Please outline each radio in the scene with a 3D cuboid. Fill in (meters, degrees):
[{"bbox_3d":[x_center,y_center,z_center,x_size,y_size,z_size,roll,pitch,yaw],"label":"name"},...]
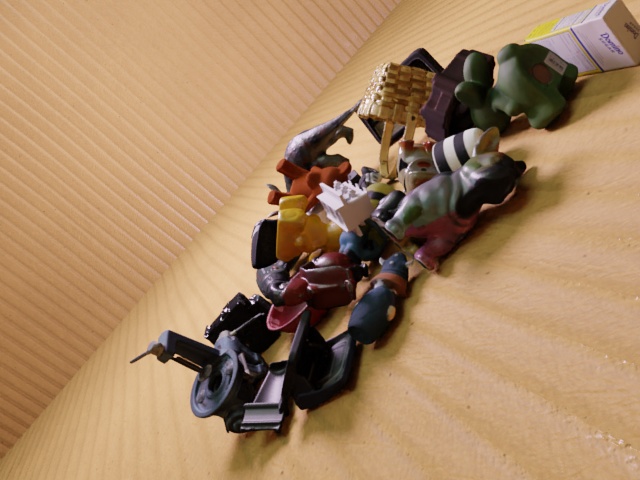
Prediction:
[{"bbox_3d":[0.205,-0.355,1.333,0.229,0.131,0.073,-37,9,30],"label":"radio"}]

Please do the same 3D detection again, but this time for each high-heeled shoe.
[{"bbox_3d":[-0.140,0.015,1.209,0.145,0.086,0.249,-35,13,32],"label":"high-heeled shoe"}]

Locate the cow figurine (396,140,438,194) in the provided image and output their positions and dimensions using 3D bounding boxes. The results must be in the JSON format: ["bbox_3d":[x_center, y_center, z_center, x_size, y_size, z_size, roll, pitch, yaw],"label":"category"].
[{"bbox_3d":[0.174,-0.115,0.959,0.195,0.086,0.127,-70,-19,-77],"label":"cow figurine"}]

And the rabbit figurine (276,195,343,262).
[{"bbox_3d":[-0.002,-0.003,1.083,0.122,0.173,0.162,-110,20,-72],"label":"rabbit figurine"}]

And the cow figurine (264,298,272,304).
[{"bbox_3d":[-0.152,0.178,1.163,0.167,0.068,0.098,-42,13,16],"label":"cow figurine"}]

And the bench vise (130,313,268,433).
[{"bbox_3d":[-0.188,0.210,0.919,0.129,0.240,0.224,-38,36,23],"label":"bench vise"}]

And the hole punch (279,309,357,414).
[{"bbox_3d":[-0.003,0.183,0.797,0.142,0.092,0.115,-75,1,-51],"label":"hole punch"}]

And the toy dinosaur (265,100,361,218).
[{"bbox_3d":[-0.029,-0.187,1.336,0.131,0.192,0.404,-95,16,-52],"label":"toy dinosaur"}]

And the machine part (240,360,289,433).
[{"bbox_3d":[-0.077,0.247,0.852,0.084,0.039,0.139,-14,27,23],"label":"machine part"}]

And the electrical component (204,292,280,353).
[{"bbox_3d":[-0.148,0.172,1.078,0.134,0.115,0.058,-47,20,10],"label":"electrical component"}]

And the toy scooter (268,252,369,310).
[{"bbox_3d":[0.020,0.064,0.847,0.135,0.075,0.184,-9,8,36],"label":"toy scooter"}]

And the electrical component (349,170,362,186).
[{"bbox_3d":[0.079,-0.125,1.263,0.102,0.078,0.045,-48,39,11],"label":"electrical component"}]

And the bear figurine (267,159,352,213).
[{"bbox_3d":[-0.021,-0.123,1.198,0.196,0.132,0.120,-4,69,68],"label":"bear figurine"}]

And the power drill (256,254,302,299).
[{"bbox_3d":[-0.062,0.048,1.221,0.207,0.086,0.232,-59,17,-10],"label":"power drill"}]

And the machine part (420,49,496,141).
[{"bbox_3d":[0.257,-0.262,0.994,0.179,0.056,0.179,-39,-31,-29],"label":"machine part"}]

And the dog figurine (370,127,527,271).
[{"bbox_3d":[0.196,-0.067,0.806,0.219,0.108,0.192,-43,15,3],"label":"dog figurine"}]

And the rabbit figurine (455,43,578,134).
[{"bbox_3d":[0.297,-0.228,0.874,0.121,0.159,0.170,-67,9,-24],"label":"rabbit figurine"}]

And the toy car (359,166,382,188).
[{"bbox_3d":[0.102,-0.099,1.140,0.202,0.056,0.073,-81,13,-67],"label":"toy car"}]

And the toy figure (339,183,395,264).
[{"bbox_3d":[0.091,-0.025,0.976,0.082,0.089,0.180,14,54,37],"label":"toy figure"}]

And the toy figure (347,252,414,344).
[{"bbox_3d":[0.092,0.083,0.800,0.154,0.064,0.057,-54,-20,-33],"label":"toy figure"}]
